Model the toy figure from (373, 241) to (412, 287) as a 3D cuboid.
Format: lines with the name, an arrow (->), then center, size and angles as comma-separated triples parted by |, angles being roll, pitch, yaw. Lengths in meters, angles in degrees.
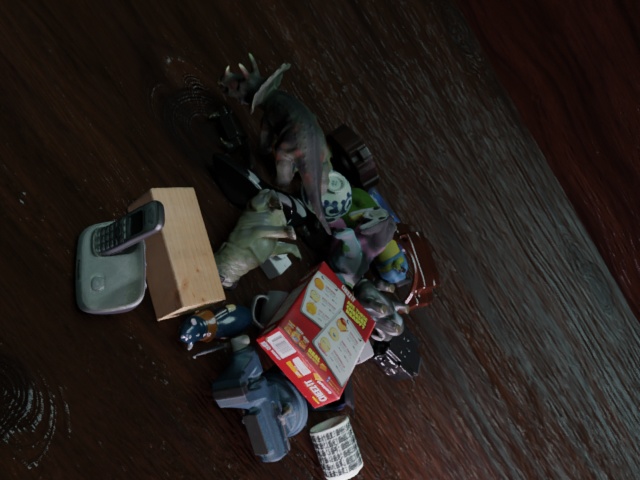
toy figure -> 0.170, 0.038, 1.386 | 0.089, 0.082, 0.180 | -28, 95, -54

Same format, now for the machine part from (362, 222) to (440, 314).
machine part -> 0.164, 0.074, 1.263 | 0.087, 0.201, 0.201 | -1, 71, -51

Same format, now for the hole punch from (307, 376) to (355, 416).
hole punch -> 0.021, 0.292, 1.098 | 0.115, 0.092, 0.142 | 59, 17, -66

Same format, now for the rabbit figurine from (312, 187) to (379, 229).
rabbit figurine -> 0.048, -0.077, 1.285 | 0.170, 0.121, 0.159 | -15, 77, -45

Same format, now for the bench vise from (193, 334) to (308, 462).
bench vise -> -0.088, 0.257, 0.958 | 0.223, 0.129, 0.240 | 61, 28, 4

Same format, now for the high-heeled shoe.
high-heeled shoe -> -0.118, -0.115, 1.155 | 0.248, 0.086, 0.145 | 53, 37, -20

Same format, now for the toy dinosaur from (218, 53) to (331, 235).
toy dinosaur -> -0.055, -0.215, 1.082 | 0.131, 0.192, 0.405 | -25, 61, -23

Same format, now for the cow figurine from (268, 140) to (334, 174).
cow figurine -> -0.047, -0.189, 1.271 | 0.195, 0.085, 0.127 | 14, 54, -44

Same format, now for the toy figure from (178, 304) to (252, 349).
toy figure -> -0.189, 0.150, 0.949 | 0.154, 0.058, 0.064 | -3, 86, -49

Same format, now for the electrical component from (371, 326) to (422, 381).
electrical component -> 0.191, 0.271, 1.305 | 0.134, 0.058, 0.115 | 43, 46, -23

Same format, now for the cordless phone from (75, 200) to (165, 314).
cordless phone -> -0.286, 0.028, 0.810 | 0.088, 0.184, 0.146 | 16, 58, -47

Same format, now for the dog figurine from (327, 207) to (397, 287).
dog figurine -> 0.084, 0.051, 1.201 | 0.191, 0.109, 0.219 | -15, 117, -16

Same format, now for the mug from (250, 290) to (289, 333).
mug -> -0.087, 0.157, 1.044 | 0.109, 0.081, 0.107 | 29, 59, -35

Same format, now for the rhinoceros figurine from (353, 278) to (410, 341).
rhinoceros figurine -> 0.127, 0.157, 1.149 | 0.190, 0.112, 0.073 | 58, 45, -44

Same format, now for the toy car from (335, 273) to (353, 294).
toy car -> 0.005, 0.152, 1.125 | 0.109, 0.103, 0.161 | 7, 68, -36

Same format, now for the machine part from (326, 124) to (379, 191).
machine part -> 0.080, -0.204, 1.356 | 0.056, 0.179, 0.179 | -33, 98, -8

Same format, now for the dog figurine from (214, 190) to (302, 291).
dog figurine -> -0.151, -0.003, 1.018 | 0.172, 0.191, 0.121 | -117, -171, -45

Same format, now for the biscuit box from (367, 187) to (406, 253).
biscuit box -> 0.169, -0.049, 1.446 | 0.202, 0.059, 0.063 | 50, 42, -17

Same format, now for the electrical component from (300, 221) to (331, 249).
electrical component -> -0.003, -0.004, 1.231 | 0.093, 0.063, 0.021 | 55, 31, -37

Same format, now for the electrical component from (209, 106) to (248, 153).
electrical component -> -0.198, -0.241, 1.163 | 0.102, 0.045, 0.078 | 65, 11, -3
